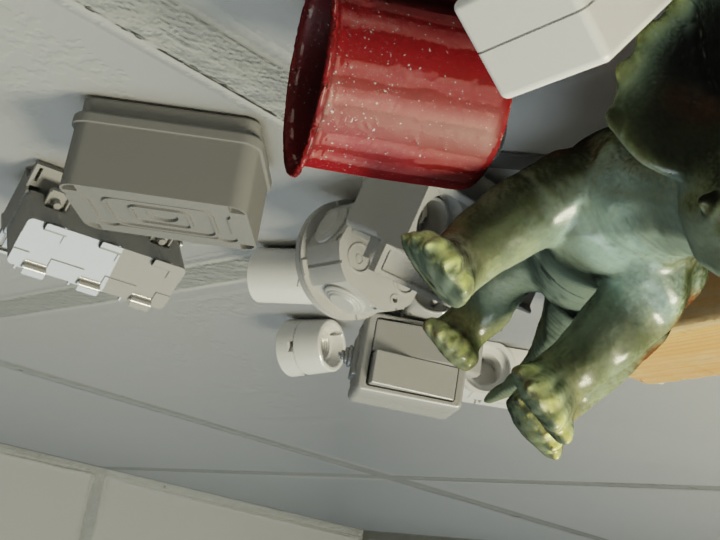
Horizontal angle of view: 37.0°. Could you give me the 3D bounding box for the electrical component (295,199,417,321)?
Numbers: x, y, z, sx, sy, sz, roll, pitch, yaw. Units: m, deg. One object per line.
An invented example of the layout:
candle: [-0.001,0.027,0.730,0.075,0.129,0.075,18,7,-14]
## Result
electrical component: [0.002,-0.008,0.700,0.080,0.080,0.051,21,163,-33]

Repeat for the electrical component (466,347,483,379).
electrical component: [0.059,0.062,0.924,0.061,0.061,0.096,20,159,-32]

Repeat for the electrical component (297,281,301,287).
electrical component: [0.000,0.000,0.770,0.081,0.042,0.064,12,177,-11]

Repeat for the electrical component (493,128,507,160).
electrical component: [0.036,-0.075,0.549,0.065,0.044,0.044,1,161,38]

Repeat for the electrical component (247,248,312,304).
electrical component: [-0.041,0.005,0.826,0.081,0.043,0.043,1,161,23]

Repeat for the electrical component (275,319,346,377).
electrical component: [-0.046,0.073,1.024,0.047,0.055,0.055,-6,157,30]

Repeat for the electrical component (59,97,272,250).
electrical component: [-0.114,-0.057,0.647,0.113,0.057,0.078,8,162,3]

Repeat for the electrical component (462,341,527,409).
electrical component: [0.116,0.099,1.028,0.089,0.050,0.055,9,163,-1]

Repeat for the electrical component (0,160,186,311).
electrical component: [-0.190,-0.019,0.773,0.121,0.063,0.078,20,118,-31]

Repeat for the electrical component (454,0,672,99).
electrical component: [0.069,-0.115,0.369,0.047,0.083,0.075,-14,113,49]

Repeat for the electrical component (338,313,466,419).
electrical component: [0.032,0.071,0.817,0.096,0.061,0.061,12,162,-5]

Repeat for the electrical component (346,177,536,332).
electrical component: [0.055,-0.020,0.656,0.121,0.078,0.063,25,179,-42]

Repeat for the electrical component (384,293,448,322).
electrical component: [0.037,0.020,0.834,0.079,0.043,0.077,10,162,-1]
